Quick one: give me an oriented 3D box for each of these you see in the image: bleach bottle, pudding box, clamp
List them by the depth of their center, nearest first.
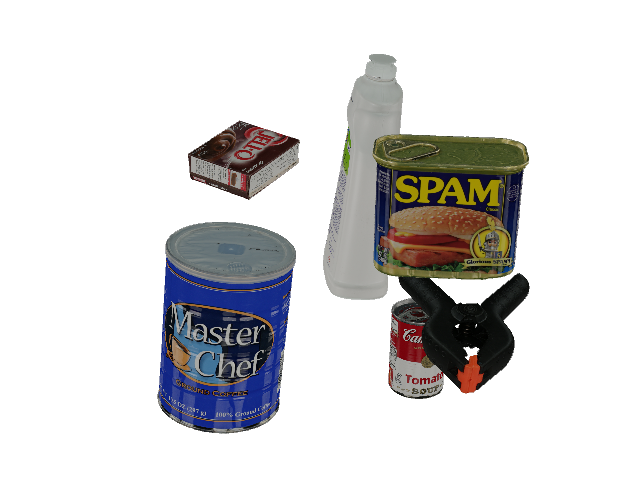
[{"bbox_3d":[0.138,0.072,0.940,0.120,0.039,0.171,-4,33,-2],"label":"clamp"},{"bbox_3d":[0.050,-0.069,1.120,0.068,0.251,0.102,2,29,-9],"label":"bleach bottle"},{"bbox_3d":[-0.091,-0.099,1.287,0.090,0.039,0.113,19,38,25],"label":"pudding box"}]

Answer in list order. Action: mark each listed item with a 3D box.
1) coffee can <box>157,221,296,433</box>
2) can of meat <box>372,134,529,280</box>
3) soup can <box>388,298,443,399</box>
[{"bbox_3d":[-0.077,0.069,0.863,0.103,0.140,0.103,6,23,-3],"label":"coffee can"},{"bbox_3d":[0.085,-0.022,0.720,0.102,0.084,0.057,3,24,4],"label":"can of meat"},{"bbox_3d":[0.116,0.129,1.274,0.068,0.102,0.068,1,22,-1],"label":"soup can"}]
